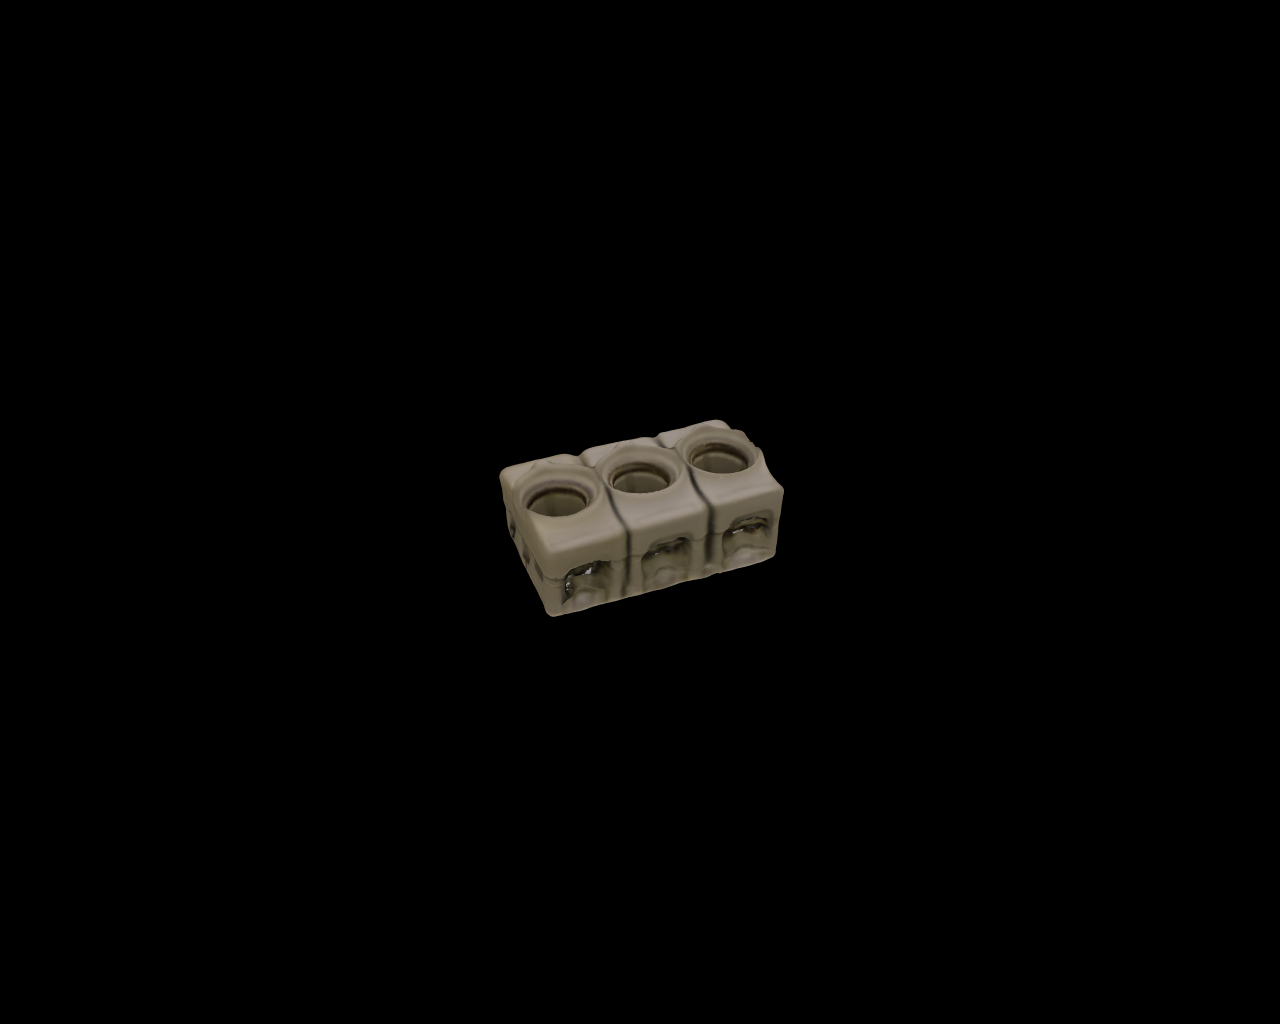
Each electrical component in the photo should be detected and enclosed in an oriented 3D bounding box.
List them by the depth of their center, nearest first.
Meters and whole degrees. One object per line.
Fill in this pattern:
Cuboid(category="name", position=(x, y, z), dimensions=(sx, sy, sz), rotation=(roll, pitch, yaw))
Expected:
Cuboid(category="electrical component", position=(0.001, -0.003, 0.650), dimensions=(0.150, 0.061, 0.090), rotation=(-14, 40, -17))
